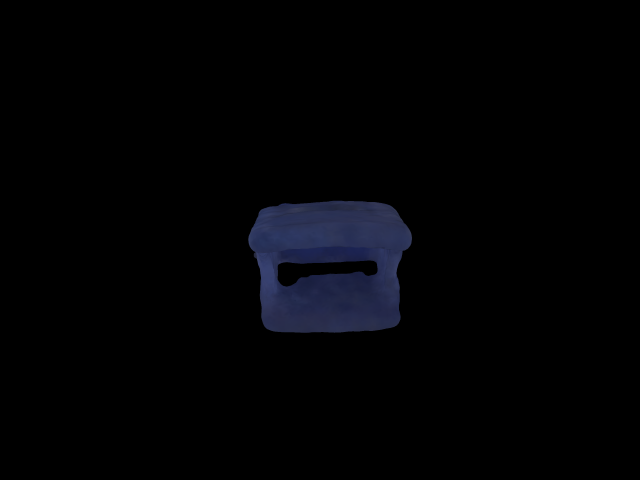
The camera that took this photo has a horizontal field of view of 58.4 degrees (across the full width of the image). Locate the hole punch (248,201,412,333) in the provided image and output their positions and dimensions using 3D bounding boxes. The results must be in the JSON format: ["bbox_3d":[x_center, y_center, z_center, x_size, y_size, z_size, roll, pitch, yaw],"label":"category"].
[{"bbox_3d":[0.004,0.001,0.400,0.108,0.091,0.101,-2,40,-2],"label":"hole punch"}]
